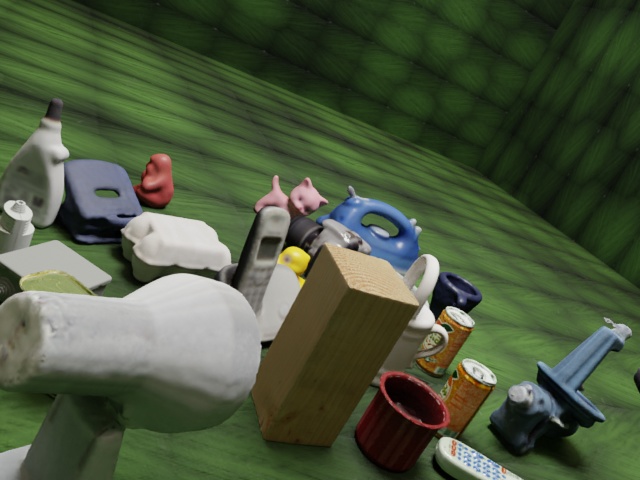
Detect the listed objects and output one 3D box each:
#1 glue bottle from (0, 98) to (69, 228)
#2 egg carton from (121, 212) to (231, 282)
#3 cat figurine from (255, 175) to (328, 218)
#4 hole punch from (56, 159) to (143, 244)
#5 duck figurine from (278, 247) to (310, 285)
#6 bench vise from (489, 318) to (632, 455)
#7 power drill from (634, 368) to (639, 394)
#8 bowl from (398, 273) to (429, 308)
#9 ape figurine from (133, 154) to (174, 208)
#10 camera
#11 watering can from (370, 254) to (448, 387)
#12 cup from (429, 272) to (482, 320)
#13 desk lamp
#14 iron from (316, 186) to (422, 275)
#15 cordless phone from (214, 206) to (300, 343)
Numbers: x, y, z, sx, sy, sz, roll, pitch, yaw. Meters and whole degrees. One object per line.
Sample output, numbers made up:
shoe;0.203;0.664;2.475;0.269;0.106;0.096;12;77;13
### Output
glue bottle;-0.366;-0.105;0.752;0.078;0.173;0.037;26;20;-4
egg carton;-0.204;0.015;0.819;0.151;0.069;0.107;9;27;-42
cat figurine;-0.055;-0.084;1.181;0.127;0.117;0.067;32;20;13
hole punch;-0.311;-0.055;0.821;0.100;0.091;0.109;38;22;27
duck figurine;-0.045;0.053;0.905;0.105;0.086;0.077;21;21;-18
bench vise;0.366;0.217;0.836;0.121;0.219;0.208;39;23;29
power drill;0.445;0.309;0.727;0.076;0.208;0.228;11;25;-37
bowl;0.097;0.104;0.980;0.167;0.074;0.167;24;20;-9
ape figurine;-0.283;-0.107;0.983;0.076;0.092;0.078;27;20;-2
camera;0.010;0.004;1.075;0.136;0.101;0.144;37;22;25
watering can;0.105;0.104;0.816;0.173;0.194;0.100;18;22;-25
cup;0.248;0.126;1.089;0.091;0.095;0.118;27;20;-1
desk lamp;-0.162;0.122;0.400;0.117;0.213;0.204;39;23;29
iron;0.129;-0.014;1.212;0.259;0.141;0.118;19;21;-22
cordless phone;-0.062;0.044;0.761;0.094;0.185;0.148;40;23;30
